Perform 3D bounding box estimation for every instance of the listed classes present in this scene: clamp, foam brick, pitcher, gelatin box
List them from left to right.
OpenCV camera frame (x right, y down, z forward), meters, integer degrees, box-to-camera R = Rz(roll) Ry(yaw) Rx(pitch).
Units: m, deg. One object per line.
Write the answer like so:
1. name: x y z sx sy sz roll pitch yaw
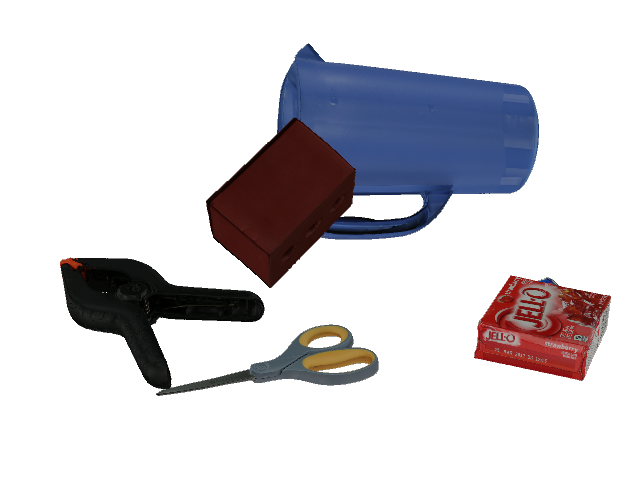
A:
1. clamp: -0.132 0.049 0.838 0.172 0.039 0.120 30 37 35
2. foam brick: -0.023 -0.022 0.637 0.051 0.078 0.053 39 -19 15
3. pitcher: 0.081 -0.093 1.032 0.242 0.149 0.145 2 32 -11
4. gelatin box: 0.152 0.057 0.725 0.073 0.030 0.089 12 23 22

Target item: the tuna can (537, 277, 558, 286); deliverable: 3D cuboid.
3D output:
1. tuna can: 0.253 0.087 1.202 0.033 0.086 0.086 -15 2 -7

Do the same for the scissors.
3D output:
1. scissors: -0.048 0.111 0.989 0.201 0.016 0.096 -3 27 -2
